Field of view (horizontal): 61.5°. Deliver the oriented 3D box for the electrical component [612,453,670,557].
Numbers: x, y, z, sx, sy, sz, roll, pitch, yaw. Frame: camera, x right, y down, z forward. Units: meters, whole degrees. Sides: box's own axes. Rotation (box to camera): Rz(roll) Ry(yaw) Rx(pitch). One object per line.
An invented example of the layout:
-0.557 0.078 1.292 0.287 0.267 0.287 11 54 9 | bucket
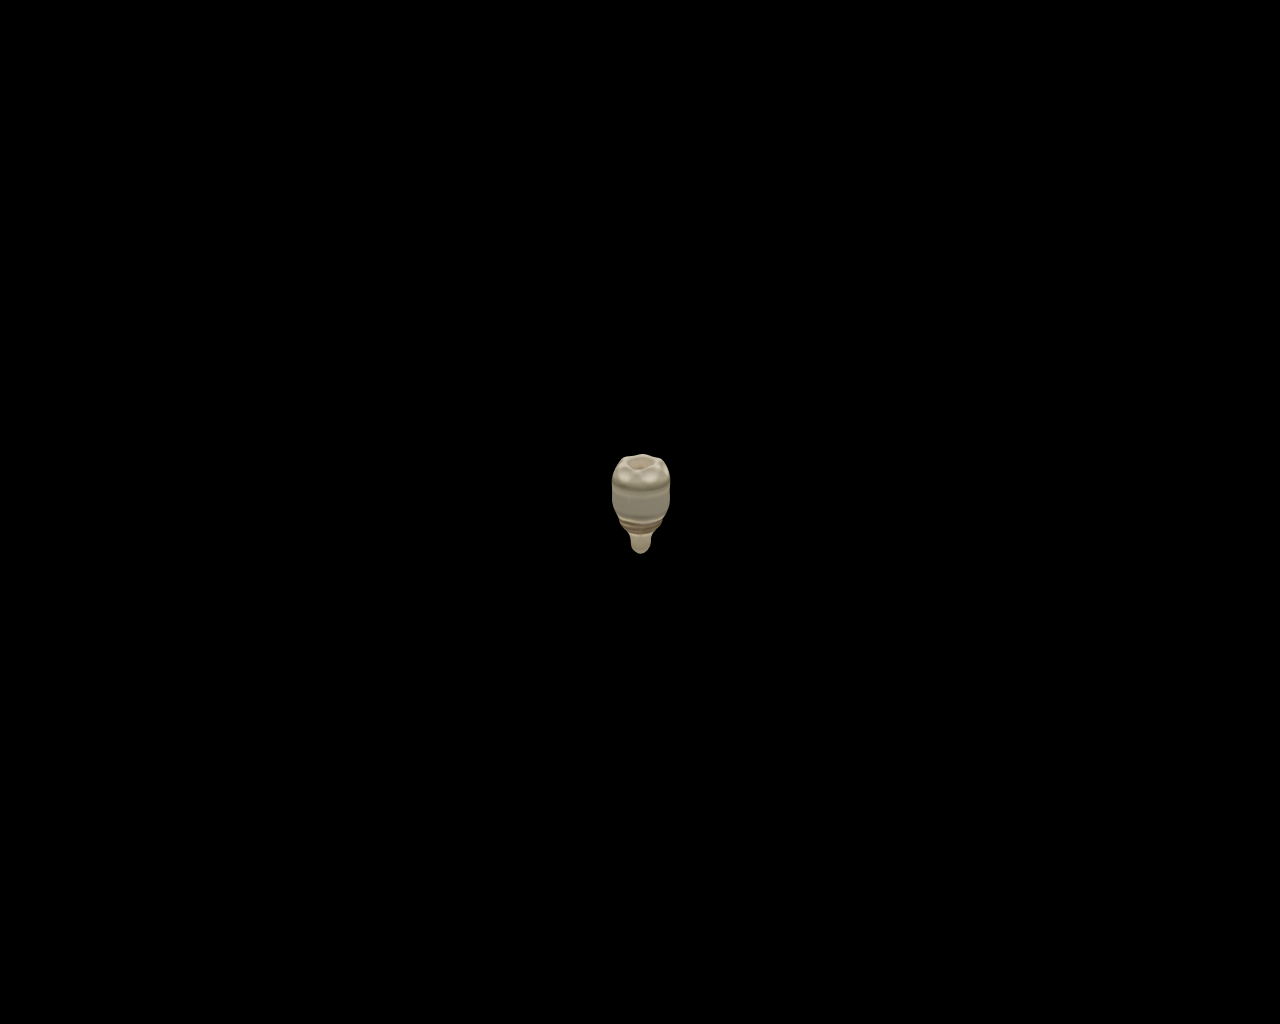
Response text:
0.001 -0.003 0.650 0.035 0.061 0.035 0 24 0 | electrical component
